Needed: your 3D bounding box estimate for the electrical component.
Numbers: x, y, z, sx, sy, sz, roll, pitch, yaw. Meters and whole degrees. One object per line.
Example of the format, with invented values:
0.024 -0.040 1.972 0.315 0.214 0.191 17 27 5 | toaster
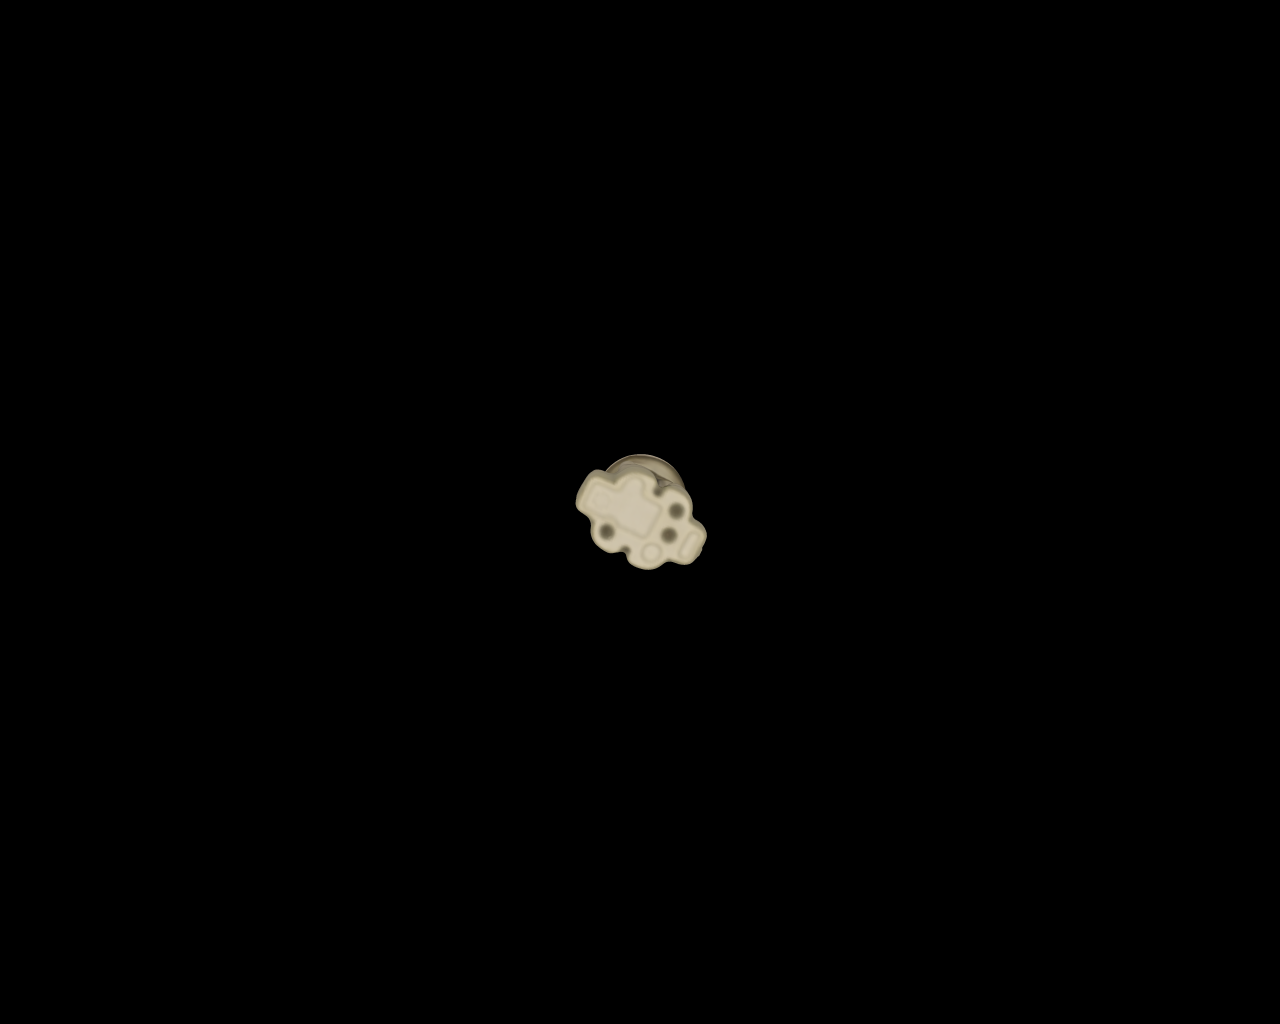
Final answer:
0.001 -0.003 0.650 0.078 0.058 0.057 27 14 -7 | electrical component
